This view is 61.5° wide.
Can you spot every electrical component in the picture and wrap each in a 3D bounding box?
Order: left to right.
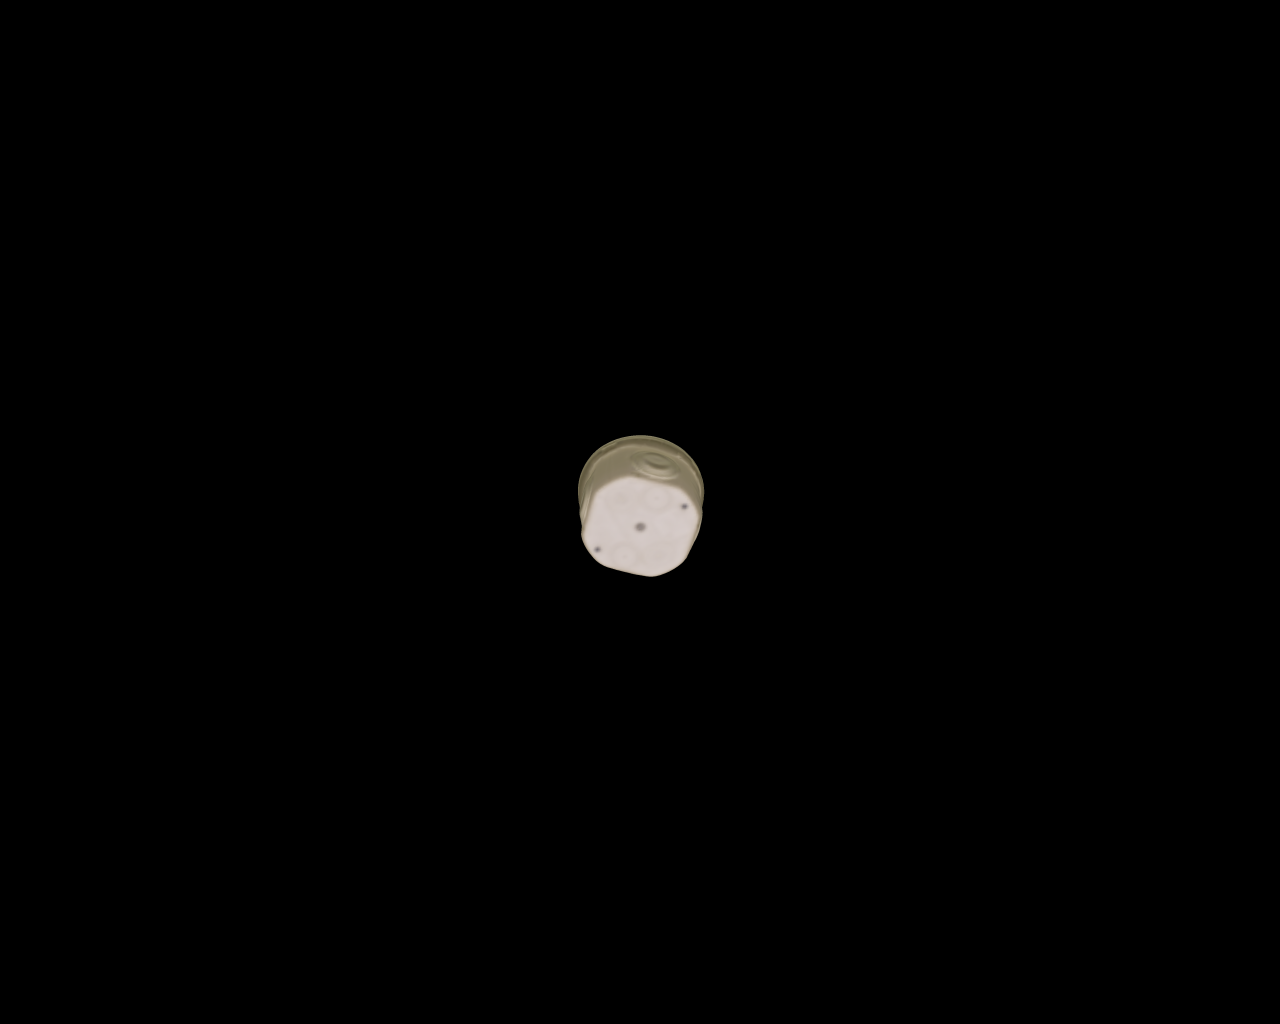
[{"bbox_3d":[0.001,-0.003,0.650,0.080,0.080,0.051,0,29,0],"label":"electrical component"}]
